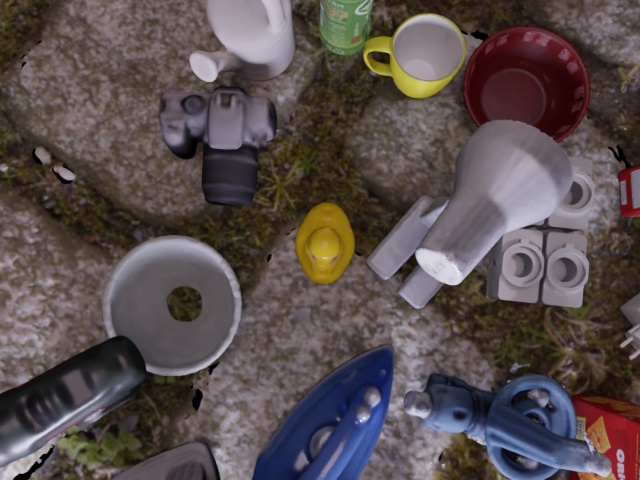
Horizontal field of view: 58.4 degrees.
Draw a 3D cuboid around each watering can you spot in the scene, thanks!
[{"bbox_3d":[-0.085,-0.263,0.679,0.101,0.194,0.173,14,86,1],"label":"watering can"}]

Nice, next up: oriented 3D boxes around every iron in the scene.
[{"bbox_3d":[0.016,0.236,0.669,0.118,0.141,0.258,34,86,2],"label":"iron"}]

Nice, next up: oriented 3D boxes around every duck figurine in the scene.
[{"bbox_3d":[0.007,0.003,0.714,0.077,0.086,0.105,6,86,0],"label":"duck figurine"}]

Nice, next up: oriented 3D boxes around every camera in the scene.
[{"bbox_3d":[-0.129,-0.115,0.714,0.143,0.101,0.137,2,86,0],"label":"camera"}]

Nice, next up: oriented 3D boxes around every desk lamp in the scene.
[{"bbox_3d":[0.163,-0.019,0.653,0.118,0.213,0.203,41,87,3],"label":"desk lamp"}]

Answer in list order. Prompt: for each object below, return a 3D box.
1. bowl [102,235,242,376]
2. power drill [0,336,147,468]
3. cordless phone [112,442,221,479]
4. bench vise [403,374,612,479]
[{"bbox_3d":[-0.176,0.079,0.713,0.167,0.074,0.167,0,86,0],"label":"bowl"},{"bbox_3d":[-0.289,0.182,0.637,0.229,0.208,0.075,-32,86,-2],"label":"power drill"},{"bbox_3d":[-0.190,0.309,0.640,0.147,0.185,0.094,-25,86,-2],"label":"cordless phone"},{"bbox_3d":[0.204,0.217,0.633,0.207,0.219,0.121,-6,86,-1],"label":"bench vise"}]
